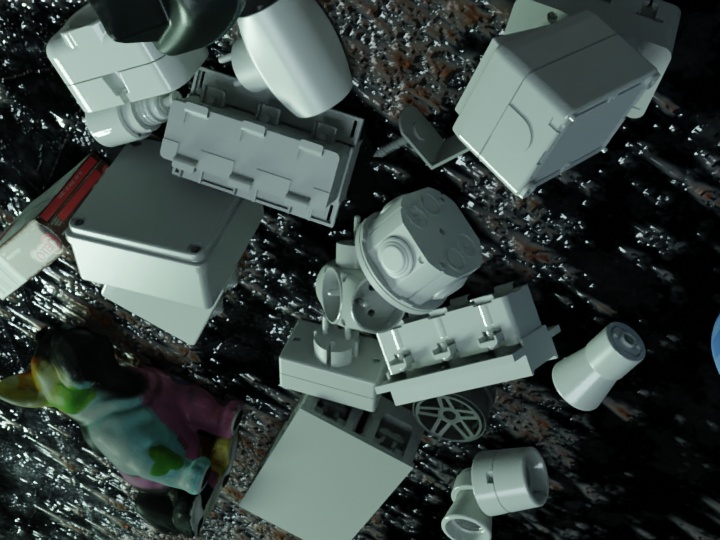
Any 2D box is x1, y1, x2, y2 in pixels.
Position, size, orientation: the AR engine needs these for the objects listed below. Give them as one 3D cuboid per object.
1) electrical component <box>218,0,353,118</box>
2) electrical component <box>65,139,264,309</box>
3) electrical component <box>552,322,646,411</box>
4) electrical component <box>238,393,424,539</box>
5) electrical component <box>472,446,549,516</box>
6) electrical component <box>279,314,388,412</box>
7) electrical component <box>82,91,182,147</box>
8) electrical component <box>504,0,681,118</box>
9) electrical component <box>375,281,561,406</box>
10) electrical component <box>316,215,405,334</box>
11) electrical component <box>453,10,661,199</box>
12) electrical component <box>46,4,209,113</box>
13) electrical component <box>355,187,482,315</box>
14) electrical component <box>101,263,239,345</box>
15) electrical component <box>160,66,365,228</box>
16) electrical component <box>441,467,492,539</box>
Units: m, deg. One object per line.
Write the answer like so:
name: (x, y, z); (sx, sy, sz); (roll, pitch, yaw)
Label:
electrical component: (-0.056, -0.138, 0.695); (0.079, 0.043, 0.077); (-11, 126, 32)
electrical component: (-0.139, -0.036, 0.785); (0.109, 0.108, 0.056); (13, 138, 13)
electrical component: (0.177, 0.068, 0.789); (0.044, 0.044, 0.065); (32, 132, -7)
electrical component: (-0.026, 0.172, 0.968); (0.105, 0.060, 0.186); (28, 137, -3)
electrical component: (0.128, 0.177, 0.907); (0.047, 0.055, 0.055); (-16, 123, 31)
electrical component: (-0.019, 0.065, 0.870); (0.083, 0.047, 0.075); (14, 136, 12)
electrical component: (-0.160, -0.113, 0.769); (0.078, 0.040, 0.040); (-9, 127, 31)
electrical component: (0.128, -0.129, 0.609); (0.089, 0.055, 0.050); (21, 137, 5)
electrical component: (0.075, 0.054, 0.800); (0.121, 0.079, 0.063); (-18, 92, 36)
electrical component: (0.000, 0.000, 0.788); (0.044, 0.077, 0.079); (-2, 100, -21)
electrical component: (0.102, -0.091, 0.557); (0.061, 0.096, 0.061); (48, 140, 17)
electrical component: (-0.159, -0.150, 0.723); (0.095, 0.053, 0.059); (-8, 128, 30)
electrical component: (0.041, -0.014, 0.745); (0.080, 0.080, 0.051); (39, 130, -14)
electrical component: (-0.151, 0.002, 0.869); (0.100, 0.048, 0.099); (30, 137, -4)
electrical component: (-0.068, -0.082, 0.731); (0.121, 0.063, 0.078); (19, 108, 7)
electrical component: (0.100, 0.208, 0.948); (0.045, 0.055, 0.045); (13, 136, 13)
